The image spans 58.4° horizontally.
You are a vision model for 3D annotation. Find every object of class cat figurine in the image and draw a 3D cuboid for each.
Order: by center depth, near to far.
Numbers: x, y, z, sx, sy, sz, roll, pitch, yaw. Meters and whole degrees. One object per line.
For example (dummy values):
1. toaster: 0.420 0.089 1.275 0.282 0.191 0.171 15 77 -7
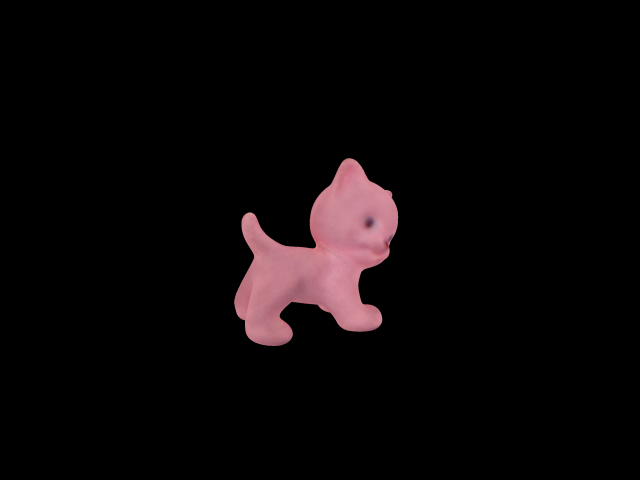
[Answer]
1. cat figurine: 0.004 0.001 0.400 0.128 0.118 0.067 -6 15 -23
